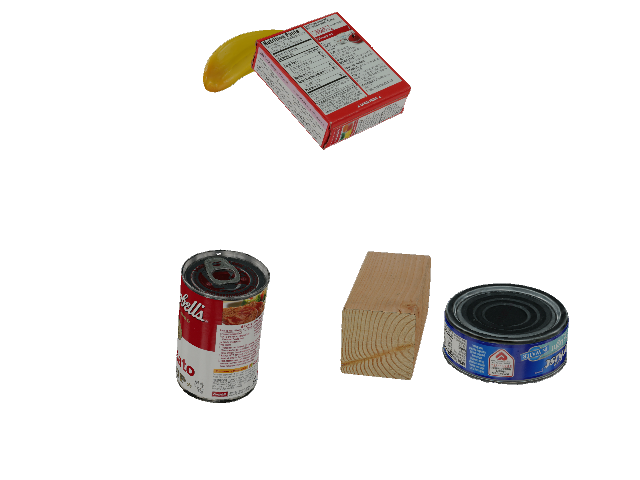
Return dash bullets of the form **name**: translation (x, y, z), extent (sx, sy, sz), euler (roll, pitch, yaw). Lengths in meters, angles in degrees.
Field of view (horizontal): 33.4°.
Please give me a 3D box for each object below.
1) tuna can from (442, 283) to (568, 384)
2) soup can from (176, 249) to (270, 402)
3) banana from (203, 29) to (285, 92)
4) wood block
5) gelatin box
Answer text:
- **tuna can**: translation (0.128, 0.063, 0.736), extent (0.086, 0.034, 0.086), euler (-2, 25, 1)
- **soup can**: translation (-0.078, 0.068, 0.838), extent (0.068, 0.102, 0.068), euler (6, 30, -3)
- **banana**: translation (-0.049, -0.177, 1.049), extent (0.197, 0.070, 0.037), euler (-10, -35, -46)
- **wood block**: translation (0.088, 0.092, 1.383), extent (0.091, 0.090, 0.206), euler (5, 20, 9)
- **gelatin box**: translation (0.006, -0.113, 0.741), extent (0.073, 0.089, 0.030), euler (-27, -26, -29)
